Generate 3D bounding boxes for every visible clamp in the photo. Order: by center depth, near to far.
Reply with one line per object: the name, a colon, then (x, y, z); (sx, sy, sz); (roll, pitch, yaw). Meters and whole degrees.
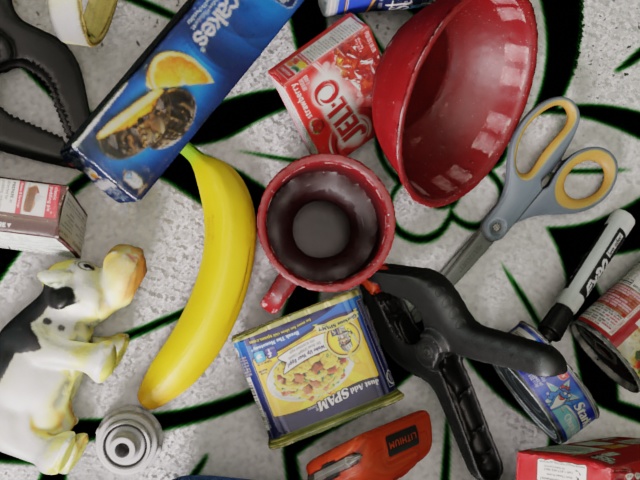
clamp: (0.087, 0.084, 0.742); (0.039, 0.172, 0.120); (-6, 124, -41)
clamp: (-0.231, -0.139, 0.754); (0.210, 0.036, 0.164); (40, 73, -10)

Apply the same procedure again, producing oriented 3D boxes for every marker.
marker: (0.193, 0.026, 0.776); (0.020, 0.020, 0.121); (39, 68, -2)

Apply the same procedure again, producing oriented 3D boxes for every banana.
banana: (-0.083, 0.027, 0.766); (0.070, 0.037, 0.198); (6, 83, 22)

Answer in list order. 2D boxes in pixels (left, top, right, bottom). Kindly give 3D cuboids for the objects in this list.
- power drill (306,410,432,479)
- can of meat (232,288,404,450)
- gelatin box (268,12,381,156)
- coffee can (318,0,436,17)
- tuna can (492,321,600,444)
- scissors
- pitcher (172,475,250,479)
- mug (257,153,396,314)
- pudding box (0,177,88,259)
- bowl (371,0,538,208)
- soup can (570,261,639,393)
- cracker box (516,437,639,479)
power drill: (0.080, 0.214, 0.725); (0.057, 0.184, 0.188); (-36, 73, 31)
can of meat: (-0.004, 0.090, 0.756); (0.102, 0.057, 0.084); (-21, 87, -5)
gelatin box: (0.014, -0.103, 0.756); (0.073, 0.030, 0.089); (-36, 135, -7)
coffee can: (0.068, -0.215, 0.755); (0.140, 0.103, 0.103); (-6, 87, -5)
tuna can: (0.156, 0.101, 0.753); (0.033, 0.086, 0.086); (-37, 90, -4)
scissors: (0.150, -0.008, 0.793); (0.096, 0.016, 0.202); (26, 93, -11)
pitcher: (-0.079, 0.284, 0.712); (0.149, 0.145, 0.243); (10, 82, -17)
mug: (-0.005, 0.001, 0.747); (0.093, 0.081, 0.117); (31, 84, -2)
pudding box: (-0.209, -0.016, 0.717); (0.090, 0.113, 0.039); (6, 83, -5)
bowl: (0.085, -0.107, 0.746); (0.055, 0.162, 0.162); (28, 84, 33)
soup can: (0.241, 0.052, 0.771); (0.102, 0.068, 0.068); (-41, 91, -6)
cracker box: (0.191, 0.244, 0.709); (0.072, 0.163, 0.214); (0, 85, 37)
